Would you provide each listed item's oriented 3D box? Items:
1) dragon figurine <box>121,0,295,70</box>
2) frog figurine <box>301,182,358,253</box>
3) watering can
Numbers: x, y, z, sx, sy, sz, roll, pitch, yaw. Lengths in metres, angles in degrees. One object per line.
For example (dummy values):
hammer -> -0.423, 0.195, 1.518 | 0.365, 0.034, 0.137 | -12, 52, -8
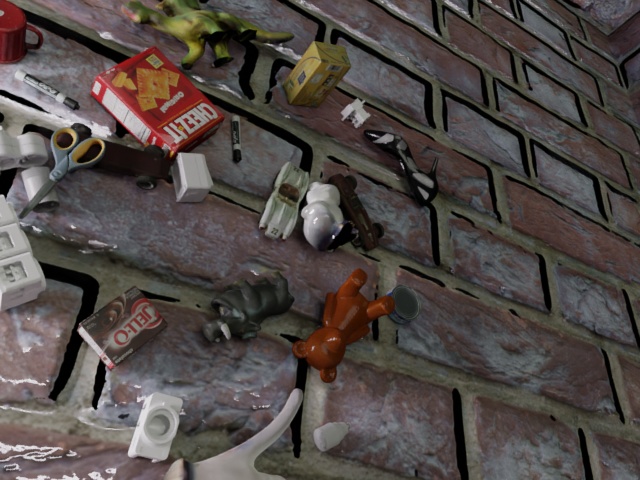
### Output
dragon figurine -> -0.275, -0.539, 1.244 | 0.415, 0.120, 0.245 | -25, 71, -41
frog figurine -> 0.003, -0.057, 1.135 | 0.162, 0.121, 0.137 | 53, 19, 25
watering can -> -0.133, 0.385, 0.783 | 0.223, 0.102, 0.356 | 21, 55, -21
